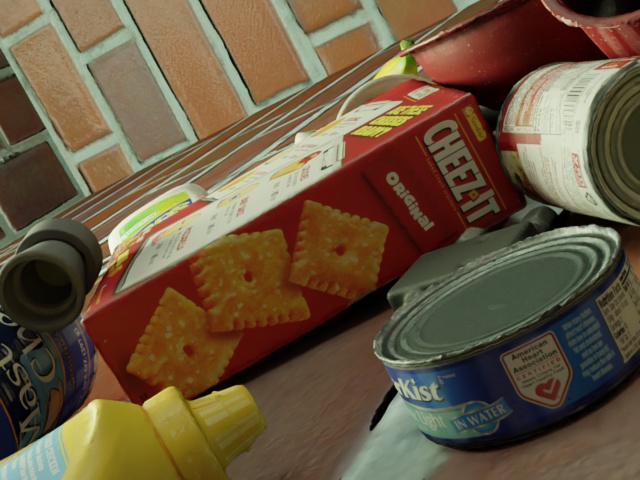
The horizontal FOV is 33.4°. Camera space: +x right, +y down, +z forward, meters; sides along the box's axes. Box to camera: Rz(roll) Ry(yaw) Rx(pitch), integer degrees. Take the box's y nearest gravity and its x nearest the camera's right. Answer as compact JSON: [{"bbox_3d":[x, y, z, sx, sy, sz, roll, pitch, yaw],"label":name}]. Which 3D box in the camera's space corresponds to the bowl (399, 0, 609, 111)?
[{"bbox_3d":[0.127,-0.116,0.592,0.162,0.055,0.162,-26,7,3],"label":"bowl"}]

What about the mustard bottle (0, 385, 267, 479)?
[{"bbox_3d":[-0.104,0.104,0.350,0.191,0.058,0.096,-30,10,-10],"label":"mustard bottle"}]

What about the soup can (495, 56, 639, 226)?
[{"bbox_3d":[0.122,-0.043,0.450,0.068,0.068,0.102,-29,11,-5],"label":"soup can"}]

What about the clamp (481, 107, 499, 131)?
[{"bbox_3d":[0.096,-0.082,0.797,0.209,0.036,0.165,-28,9,-21],"label":"clamp"}]

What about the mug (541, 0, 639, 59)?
[{"bbox_3d":[0.166,-0.117,0.470,0.117,0.081,0.093,-14,58,38],"label":"mug"}]

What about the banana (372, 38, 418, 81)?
[{"bbox_3d":[0.018,-0.078,0.850,0.198,0.037,0.069,-52,-31,15],"label":"banana"}]

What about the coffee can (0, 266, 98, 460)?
[{"bbox_3d":[-0.187,0.082,0.550,0.103,0.103,0.140,-25,10,16],"label":"coffee can"}]

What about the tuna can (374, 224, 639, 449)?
[{"bbox_3d":[0.063,0.030,0.344,0.086,0.034,0.086,-27,10,5],"label":"tuna can"}]

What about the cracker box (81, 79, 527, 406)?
[{"bbox_3d":[-0.013,-0.003,0.578,0.213,0.072,0.164,-29,12,1],"label":"cracker box"}]

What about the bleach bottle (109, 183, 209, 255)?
[{"bbox_3d":[-0.099,0.010,0.791,0.102,0.068,0.251,-32,13,-10],"label":"bleach bottle"}]

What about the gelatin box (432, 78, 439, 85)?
[{"bbox_3d":[0.124,-0.114,0.709,0.073,0.030,0.089,11,12,26],"label":"gelatin box"}]
